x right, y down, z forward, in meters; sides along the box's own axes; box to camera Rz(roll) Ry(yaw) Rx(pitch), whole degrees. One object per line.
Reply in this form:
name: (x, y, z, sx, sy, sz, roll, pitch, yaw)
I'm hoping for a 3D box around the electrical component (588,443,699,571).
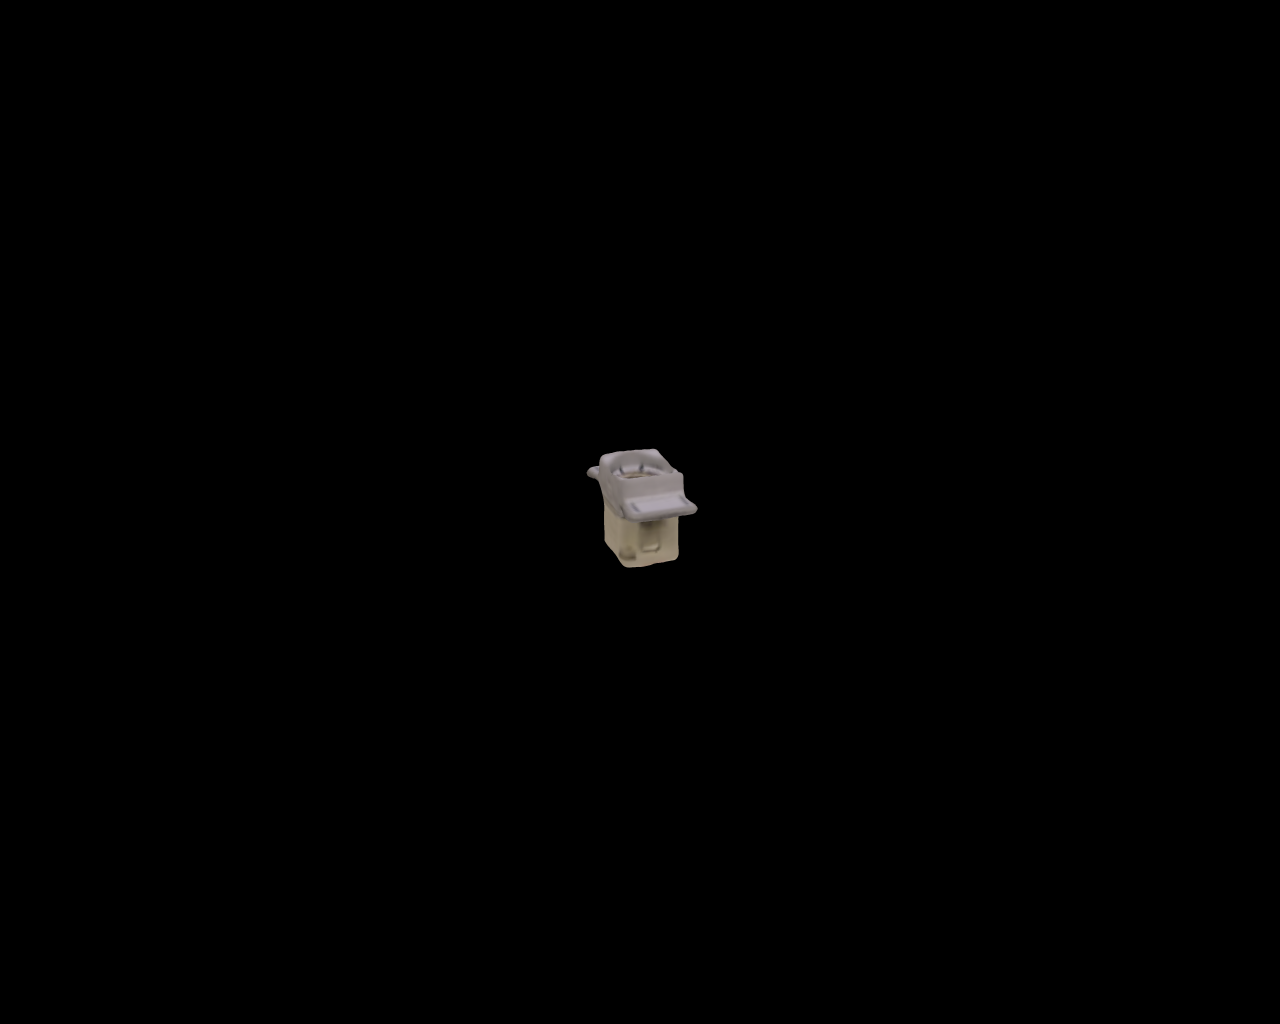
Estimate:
electrical component: (0.001, -0.003, 0.650, 0.042, 0.063, 0.081, -8, 26, -18)
